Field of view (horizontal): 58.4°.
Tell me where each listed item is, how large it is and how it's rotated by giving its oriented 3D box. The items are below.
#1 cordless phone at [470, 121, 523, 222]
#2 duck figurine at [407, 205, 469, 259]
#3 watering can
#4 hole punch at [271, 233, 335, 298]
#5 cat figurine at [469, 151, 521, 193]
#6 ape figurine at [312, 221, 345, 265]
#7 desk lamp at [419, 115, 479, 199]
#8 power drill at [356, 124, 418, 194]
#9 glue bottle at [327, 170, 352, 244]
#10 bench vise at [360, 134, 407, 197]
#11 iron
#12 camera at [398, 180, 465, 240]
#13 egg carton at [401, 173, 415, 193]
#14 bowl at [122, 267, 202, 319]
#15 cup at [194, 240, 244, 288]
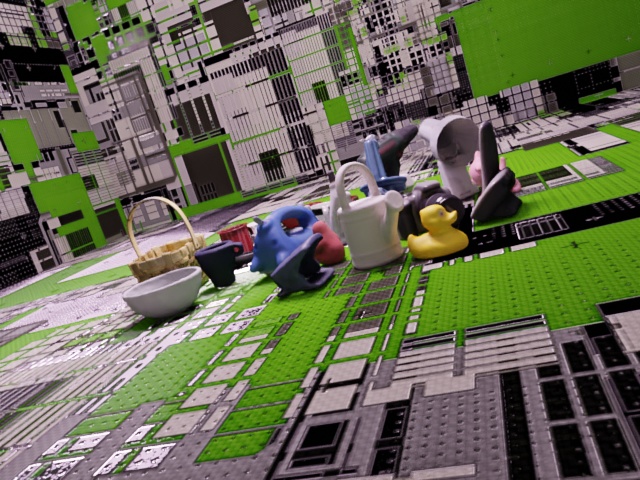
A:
[{"bbox_3d":[0.332,-0.138,1.138,0.094,0.185,0.148,-13,12,25],"label":"cordless phone"},{"bbox_3d":[0.200,-0.018,1.005,0.104,0.086,0.077,-14,11,17],"label":"duck figurine"},{"bbox_3d":[0.090,-0.053,1.070,0.172,0.194,0.101,-11,13,33],"label":"watering can"},{"bbox_3d":[-0.038,0.045,1.056,0.101,0.091,0.109,-14,11,21],"label":"hole punch"},{"bbox_3d":[0.388,-0.150,1.300,0.128,0.118,0.067,-24,12,-33],"label":"cat figurine"},{"bbox_3d":[0.011,0.004,1.187,0.078,0.092,0.076,-22,11,-25],"label":"ape figurine"},{"bbox_3d":[0.318,-0.204,1.429,0.118,0.214,0.203,-19,11,-10],"label":"desk lamp"},{"bbox_3d":[0.209,-0.196,1.586,0.230,0.208,0.075,-24,12,-33],"label":"power drill"},{"bbox_3d":[0.050,-0.079,1.335,0.078,0.173,0.037,-17,11,2],"label":"glue bottle"},{"bbox_3d":[0.155,-0.149,1.395,0.121,0.220,0.207,-17,10,1],"label":"bench vise"},{"bbox_3d":[-0.057,-0.016,1.271,0.118,0.141,0.259,-11,12,34],"label":"iron"},{"bbox_3d":[0.224,-0.067,1.180,0.143,0.101,0.136,-20,11,-11],"label":"camera"},{"bbox_3d":[0.214,-0.149,1.723,0.107,0.069,0.151,-8,14,42],"label":"egg carton"},{"bbox_3d":[-0.314,0.117,1.183,0.167,0.075,0.167,-17,10,3],"label":"bowl"},{"bbox_3d":[-0.213,0.055,1.284,0.117,0.095,0.092,-14,11,19],"label":"cup"}]
